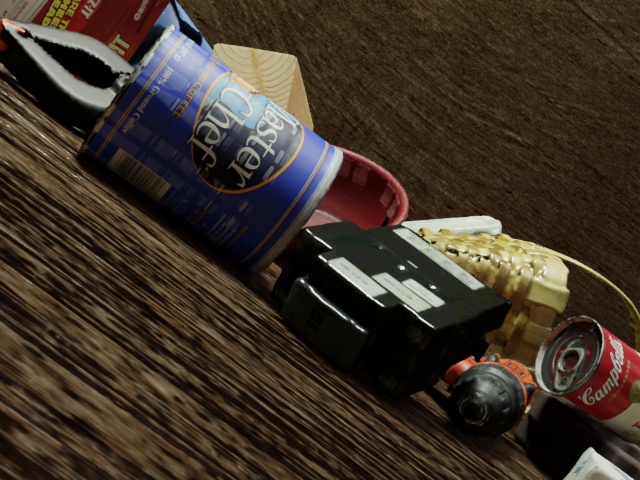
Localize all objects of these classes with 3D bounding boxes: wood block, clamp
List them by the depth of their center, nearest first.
[{"bbox_3d":[-0.143,-0.095,0.787,0.209,0.036,0.164,24,35,-26],"label":"clamp"},{"bbox_3d":[-0.066,-0.130,1.184,0.090,0.091,0.206,10,-13,7],"label":"wood block"}]

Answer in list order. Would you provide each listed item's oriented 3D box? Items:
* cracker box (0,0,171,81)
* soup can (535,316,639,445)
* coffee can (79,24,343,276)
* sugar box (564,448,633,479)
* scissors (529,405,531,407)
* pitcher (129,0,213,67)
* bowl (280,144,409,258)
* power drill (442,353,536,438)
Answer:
[{"bbox_3d":[-0.231,-0.242,0.977,0.214,0.164,0.072,40,7,36],"label":"cracker box"},{"bbox_3d":[0.231,0.114,0.855,0.102,0.068,0.069,33,6,-26],"label":"soup can"},{"bbox_3d":[-0.070,-0.058,0.700,0.140,0.103,0.103,36,4,-11],"label":"coffee can"},{"bbox_3d":[0.252,0.219,0.747,0.176,0.048,0.093,39,4,11],"label":"sugar box"},{"bbox_3d":[0.221,0.182,1.123,0.096,0.016,0.202,34,5,-35],"label":"scissors"},{"bbox_3d":[-0.190,-0.193,1.161,0.149,0.145,0.242,51,3,13],"label":"pitcher"},{"bbox_3d":[-0.006,-0.026,0.937,0.162,0.055,0.162,10,33,-7],"label":"bowl"},{"bbox_3d":[0.074,0.075,0.795,0.188,0.057,0.184,40,7,15],"label":"power drill"}]
